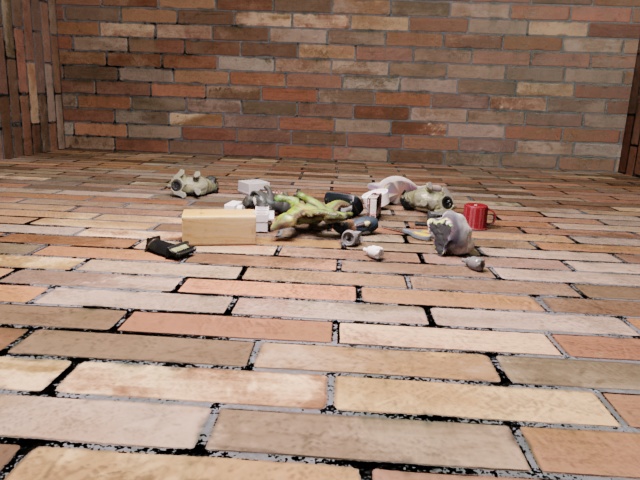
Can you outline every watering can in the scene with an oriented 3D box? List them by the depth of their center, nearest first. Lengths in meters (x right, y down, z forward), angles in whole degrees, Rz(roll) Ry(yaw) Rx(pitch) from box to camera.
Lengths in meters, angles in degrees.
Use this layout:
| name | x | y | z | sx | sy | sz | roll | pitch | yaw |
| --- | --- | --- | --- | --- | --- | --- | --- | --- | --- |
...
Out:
| name | x | y | z | sx | sy | sz | roll | pitch | yaw |
| --- | --- | --- | --- | --- | --- | --- | --- | --- | --- |
| watering can | 0.383 | -0.222 | 2.250 | 0.348 | 0.103 | 0.227 | 2 | 15 | -2 |

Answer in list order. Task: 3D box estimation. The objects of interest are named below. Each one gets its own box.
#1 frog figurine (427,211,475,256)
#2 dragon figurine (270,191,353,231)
| name | x | y | z | sx | sy | sz | roll | pitch | yaw |
| --- | --- | --- | --- | --- | --- | --- | --- | --- | --- |
| frog figurine | 0.401 | -0.020 | 1.495 | 0.159 | 0.120 | 0.140 | 2 | 44 | -38 |
| dragon figurine | 0.005 | -0.083 | 1.651 | 0.413 | 0.120 | 0.244 | -11 | 20 | -35 |
